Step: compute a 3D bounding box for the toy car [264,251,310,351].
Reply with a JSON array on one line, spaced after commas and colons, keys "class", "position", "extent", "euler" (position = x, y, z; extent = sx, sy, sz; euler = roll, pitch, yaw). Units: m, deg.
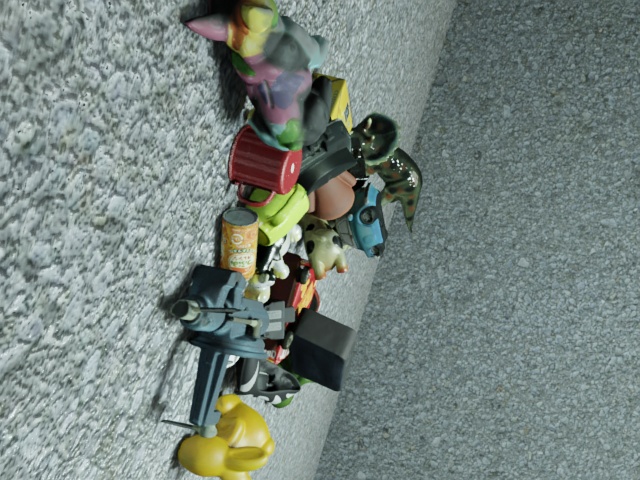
[{"class": "toy car", "position": [-0.081, 0.122, 1.074], "extent": [0.053, 0.089, 0.202], "euler": [2, 103, -77]}]

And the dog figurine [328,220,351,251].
[{"class": "dog figurine", "position": [0.035, -0.064, 1.336], "extent": [0.190, 0.121, 0.172], "euler": [50, 49, -61]}]

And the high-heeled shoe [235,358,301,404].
[{"class": "high-heeled shoe", "position": [-0.094, 0.262, 1.058], "extent": [0.248, 0.145, 0.086], "euler": [108, -24, -53]}]

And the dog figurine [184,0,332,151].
[{"class": "dog figurine", "position": [-0.067, -0.208, 0.641], "extent": [0.219, 0.109, 0.191], "euler": [-9, 96, -71]}]

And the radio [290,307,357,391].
[{"class": "radio", "position": [0.005, 0.248, 1.188], "extent": [0.229, 0.131, 0.073], "euler": [91, 24, -57]}]

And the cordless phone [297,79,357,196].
[{"class": "cordless phone", "position": [-0.034, -0.178, 0.882], "extent": [0.146, 0.089, 0.184], "euler": [-33, 116, -9]}]

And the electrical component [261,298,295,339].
[{"class": "electrical component", "position": [-0.090, 0.146, 0.993], "extent": [0.119, 0.048, 0.074], "euler": [4, 91, -33]}]

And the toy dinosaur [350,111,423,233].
[{"class": "toy dinosaur", "position": [0.183, -0.171, 1.360], "extent": [0.404, 0.192, 0.131], "euler": [39, 57, -28]}]

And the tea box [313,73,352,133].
[{"class": "tea box", "position": [0.014, -0.235, 1.054], "extent": [0.169, 0.068, 0.098], "euler": [62, 46, -71]}]

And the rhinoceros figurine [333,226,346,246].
[{"class": "rhinoceros figurine", "position": [0.049, -0.016, 1.256], "extent": [0.190, 0.073, 0.112], "euler": [-40, -177, -28]}]

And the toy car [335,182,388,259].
[{"class": "toy car", "position": [0.086, -0.038, 1.155], "extent": [0.109, 0.103, 0.161], "euler": [-67, 149, -55]}]

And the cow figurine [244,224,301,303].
[{"class": "cow figurine", "position": [-0.093, 0.026, 0.941], "extent": [0.098, 0.068, 0.167], "euler": [67, 38, -62]}]

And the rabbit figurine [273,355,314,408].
[{"class": "rabbit figurine", "position": [-0.069, 0.362, 1.393], "extent": [0.170, 0.121, 0.159], "euler": [-55, 160, -10]}]

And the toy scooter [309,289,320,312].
[{"class": "toy scooter", "position": [-0.039, 0.181, 1.354], "extent": [0.135, 0.075, 0.183], "euler": [-88, -179, -71]}]

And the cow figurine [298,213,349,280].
[{"class": "cow figurine", "position": [-0.002, -0.003, 1.116], "extent": [0.195, 0.085, 0.127], "euler": [-120, -162, -76]}]

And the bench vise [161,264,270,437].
[{"class": "bench vise", "position": [-0.148, 0.164, 0.775], "extent": [0.223, 0.129, 0.240], "euler": [48, 53, -76]}]

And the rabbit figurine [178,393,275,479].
[{"class": "rabbit figurine", "position": [-0.170, 0.373, 0.947], "extent": [0.173, 0.163, 0.121], "euler": [9, 111, -60]}]

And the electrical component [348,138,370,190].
[{"class": "electrical component", "position": [0.053, -0.163, 1.192], "extent": [0.115, 0.058, 0.134], "euler": [130, -49, -60]}]

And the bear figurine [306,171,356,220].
[{"class": "bear figurine", "position": [-0.012, -0.133, 1.038], "extent": [0.120, 0.132, 0.195], "euler": [-37, 126, -7]}]
